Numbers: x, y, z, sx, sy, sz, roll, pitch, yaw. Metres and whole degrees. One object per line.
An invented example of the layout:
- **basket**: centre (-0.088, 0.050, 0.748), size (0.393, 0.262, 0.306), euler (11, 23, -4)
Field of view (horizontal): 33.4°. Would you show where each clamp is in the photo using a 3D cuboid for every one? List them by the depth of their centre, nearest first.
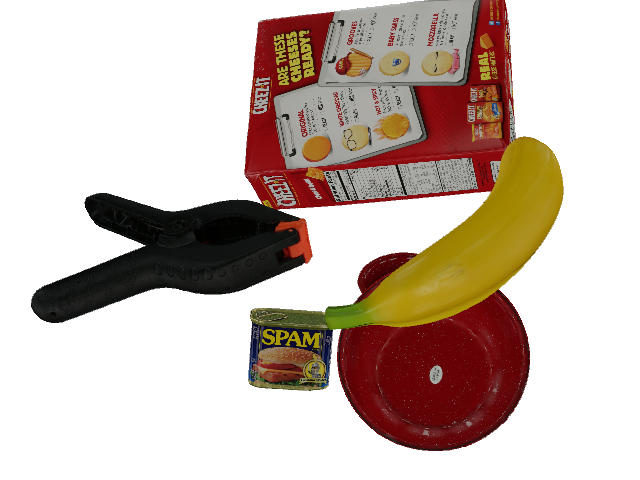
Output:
- **clamp**: centre (-0.094, 0.011, 0.666), size (0.172, 0.039, 0.120), euler (0, 43, 21)

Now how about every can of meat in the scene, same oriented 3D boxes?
- **can of meat**: centre (-0.036, 0.130, 1.268), size (0.102, 0.084, 0.057), euler (4, 13, -2)

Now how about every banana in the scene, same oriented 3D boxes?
- **banana**: centre (0.085, -0.008, 0.556), size (0.070, 0.037, 0.197), euler (17, 39, 35)

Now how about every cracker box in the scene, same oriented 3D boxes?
- **cracker box**: centre (0.052, -0.115, 0.893), size (0.214, 0.164, 0.072), euler (-5, -31, 14)

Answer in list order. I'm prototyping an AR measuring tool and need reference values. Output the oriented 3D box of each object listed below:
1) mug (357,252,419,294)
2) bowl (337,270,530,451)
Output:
- **mug**: centre (0.096, 0.067, 1.110), size (0.117, 0.081, 0.093), euler (-31, 43, -31)
- **bowl**: centre (0.092, 0.102, 0.872), size (0.162, 0.162, 0.055), euler (0, 7, 6)
